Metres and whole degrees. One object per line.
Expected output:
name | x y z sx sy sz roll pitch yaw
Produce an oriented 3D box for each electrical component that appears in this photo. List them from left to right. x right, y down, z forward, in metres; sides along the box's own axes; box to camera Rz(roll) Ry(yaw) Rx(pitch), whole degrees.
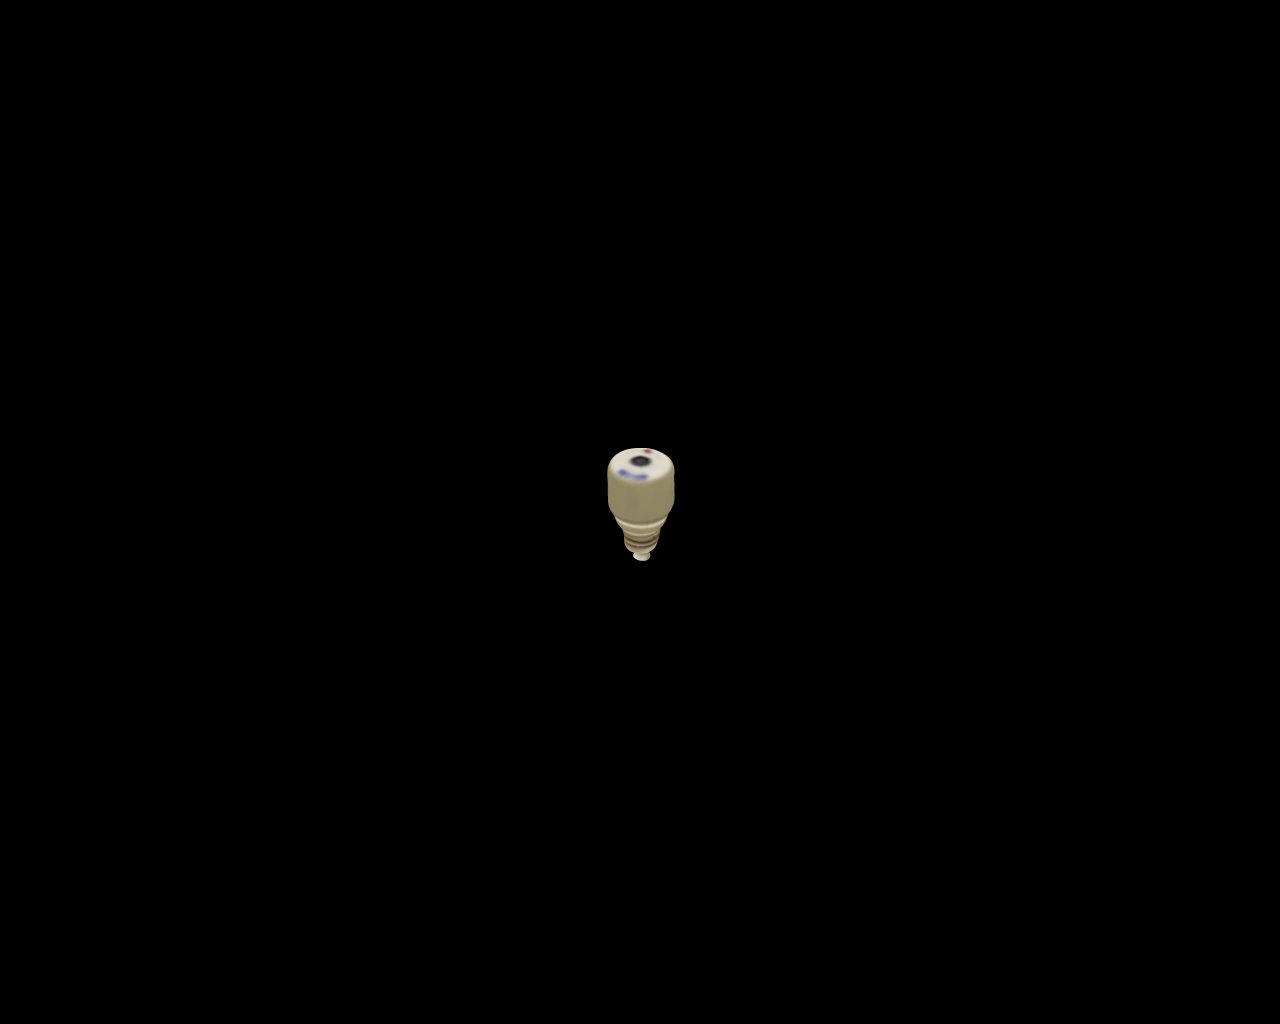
electrical component | 0.001 -0.003 0.650 0.040 0.078 0.040 0 35 0
